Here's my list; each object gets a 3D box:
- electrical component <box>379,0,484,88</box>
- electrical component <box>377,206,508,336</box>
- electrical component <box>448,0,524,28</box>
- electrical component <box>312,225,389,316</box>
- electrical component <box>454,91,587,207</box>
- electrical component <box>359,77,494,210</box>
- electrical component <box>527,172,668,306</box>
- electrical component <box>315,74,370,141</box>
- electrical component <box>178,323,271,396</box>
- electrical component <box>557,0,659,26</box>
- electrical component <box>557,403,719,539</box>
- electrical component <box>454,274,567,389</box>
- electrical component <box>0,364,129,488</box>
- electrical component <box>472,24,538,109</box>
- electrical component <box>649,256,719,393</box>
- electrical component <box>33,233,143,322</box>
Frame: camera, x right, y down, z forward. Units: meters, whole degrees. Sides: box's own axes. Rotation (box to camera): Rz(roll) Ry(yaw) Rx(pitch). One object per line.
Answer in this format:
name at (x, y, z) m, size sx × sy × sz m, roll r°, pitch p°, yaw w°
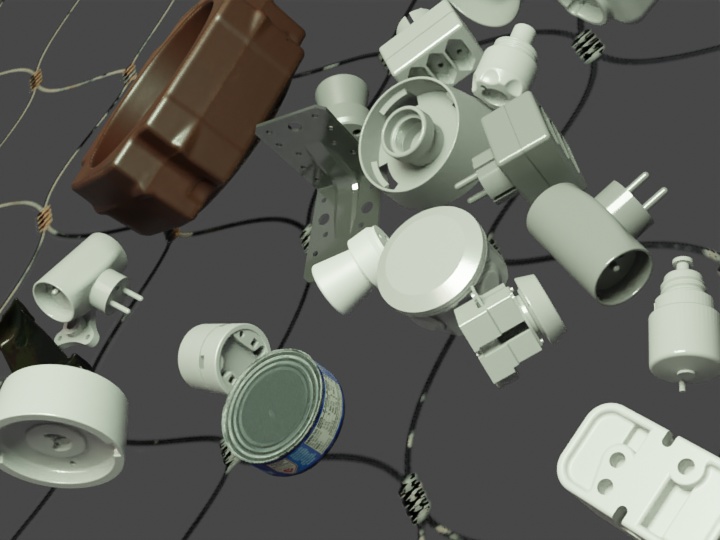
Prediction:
electrical component at (0.052, -0.181, 0.854) m, size 0.066 × 0.047 × 0.076 m, roll -35°, pitch 46°, yaw 14°
electrical component at (0.056, 0.002, 0.725) m, size 0.080 × 0.051 × 0.080 m, roll -19°, pitch 51°, yaw 26°
electrical component at (0.095, -0.246, 0.834) m, size 0.099 × 0.099 × 0.064 m, roll 18°, pitch 67°, yaw 43°
electrical component at (0.000, 0.000, 0.774) m, size 0.055 × 0.045 × 0.045 m, roll -36°, pitch 46°, yaw 12°
electrical component at (0.101, -0.069, 0.728) m, size 0.077 × 0.066 × 0.047 m, roll -30°, pitch 48°, yaw 18°
electrical component at (0.050, -0.094, 0.803) m, size 0.099 × 0.064 × 0.099 m, roll -14°, pitch 67°, yaw 35°
electrical component at (0.157, -0.029, 0.674) m, size 0.079 × 0.044 × 0.077 m, roll -43°, pitch 45°, yaw 6°
electrical component at (-0.012, -0.123, 0.866) m, size 0.045 × 0.045 × 0.055 m, roll -25°, pitch 50°, yaw 22°
electrical component at (-0.102, 0.066, 0.801) m, size 0.047 × 0.055 × 0.055 m, roll 2°, pitch 63°, yaw 42°
electrical component at (0.175, -0.219, 0.781) m, size 0.059 × 0.054 × 0.095 m, roll -51°, pitch 45°, yaw -2°
electrical component at (0.159, 0.118, 0.562) m, size 0.095 × 0.059 × 0.053 m, roll 29°, pitch 81°, yaw 45°
electrical component at (0.095, 0.034, 0.673) m, size 0.055 × 0.066 × 0.048 m, roll -30°, pitch 12°, yaw 7°
electrical component at (-0.231, 0.115, 0.831) m, size 0.108 × 0.108 × 0.060 m, roll -21°, pitch 44°, yaw 25°
electrical component at (0.111, -0.152, 0.793) m, size 0.043 × 0.043 × 0.062 m, roll 9°, pitch 66°, yaw 41°
electrical component at (0.186, 0.029, 0.616) m, size 0.040 × 0.040 × 0.078 m, roll -12°, pitch 55°, yaw 31°
electrical component at (-0.226, 0.014, 0.930) m, size 0.079 × 0.044 × 0.077 m, roll 27°, pitch 44°, yaw 11°
